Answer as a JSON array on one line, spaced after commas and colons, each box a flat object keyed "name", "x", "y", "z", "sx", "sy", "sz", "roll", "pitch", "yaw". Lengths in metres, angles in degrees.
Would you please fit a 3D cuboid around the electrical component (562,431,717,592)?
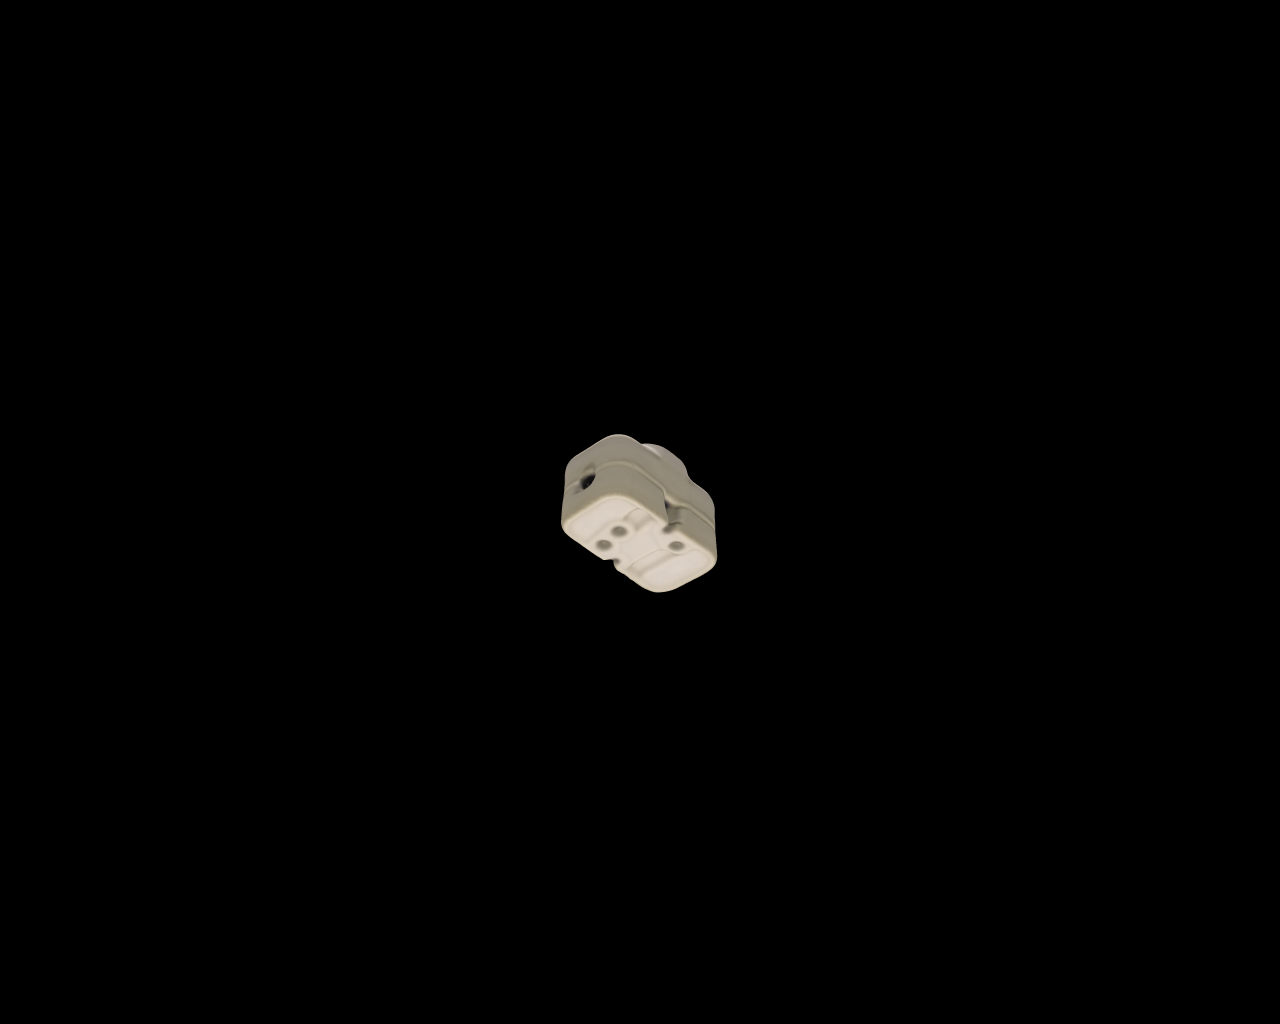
[{"name": "electrical component", "x": 0.001, "y": -0.003, "z": 0.650, "sx": 0.053, "sy": 0.059, "sz": 0.095, "roll": -30, "pitch": -49, "yaw": 31}]
